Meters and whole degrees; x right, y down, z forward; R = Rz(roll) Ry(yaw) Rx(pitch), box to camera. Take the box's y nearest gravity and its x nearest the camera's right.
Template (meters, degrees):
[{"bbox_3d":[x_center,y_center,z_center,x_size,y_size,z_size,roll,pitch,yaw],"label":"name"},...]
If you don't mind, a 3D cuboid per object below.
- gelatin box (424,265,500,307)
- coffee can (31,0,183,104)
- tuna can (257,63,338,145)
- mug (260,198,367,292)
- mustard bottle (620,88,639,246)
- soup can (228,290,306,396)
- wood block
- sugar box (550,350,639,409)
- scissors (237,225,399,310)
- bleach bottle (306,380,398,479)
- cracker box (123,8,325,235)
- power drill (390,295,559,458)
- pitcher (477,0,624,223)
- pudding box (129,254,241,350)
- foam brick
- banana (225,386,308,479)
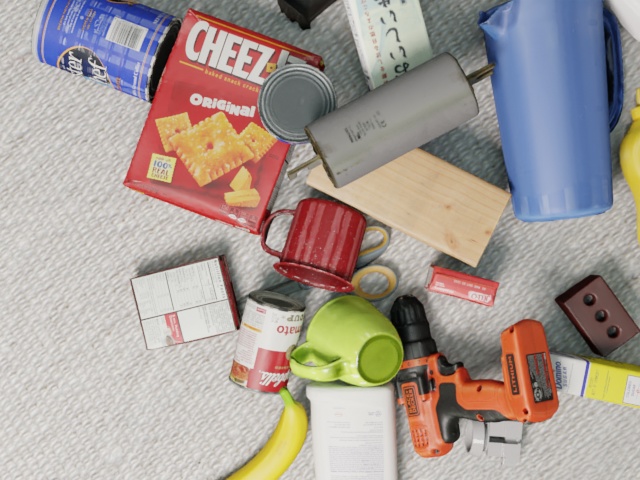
[{"bbox_3d":[0.156,0.051,1.184,0.073,0.089,0.030,15,90,2],"label":"gelatin box"},{"bbox_3d":[-0.237,-0.225,1.198,0.140,0.103,0.103,21,91,2],"label":"coffee can"},{"bbox_3d":[-0.025,-0.146,1.153,0.086,0.034,0.086,0,90,-3],"label":"tuna can"},{"bbox_3d":[-0.008,0.001,1.179,0.117,0.093,0.081,16,77,4],"label":"mug"},{"bbox_3d":[0.384,-0.078,1.187,0.096,0.058,0.191,-13,89,-16],"label":"mustard bottle"},{"bbox_3d":[-0.059,0.115,1.198,0.068,0.068,0.102,14,99,3],"label":"soup can"},{"bbox_3d":[0.097,-0.056,1.187,0.206,0.091,0.090,26,90,3],"label":"wood block"},{"bbox_3d":[0.308,0.152,1.175,0.176,0.093,0.048,13,90,2],"label":"sugar box"},{"bbox_3d":[0.003,0.059,1.228,0.202,0.016,0.096,-35,86,2],"label":"scissors"},{"bbox_3d":[0.036,0.285,1.204,0.102,0.068,0.251,0,92,5],"label":"bleach bottle"},{"bbox_3d":[-0.107,-0.131,1.207,0.164,0.072,0.214,20,90,2],"label":"cracker box"},{"bbox_3d":[0.159,0.137,1.154,0.188,0.057,0.184,-19,80,46],"label":"power drill"},{"bbox_3d":[0.263,-0.146,1.170,0.149,0.145,0.243,-6,93,15],"label":"pitcher"},{"bbox_3d":[-0.153,0.072,1.221,0.113,0.039,0.090,-14,88,7],"label":"pudding box"},{"bbox_3d":[0.310,0.084,1.196,0.053,0.051,0.078,-37,88,1],"label":"foam brick"},{"bbox_3d":[-0.070,0.250,1.212,0.069,0.037,0.198,32,104,-15],"label":"banana"}]
